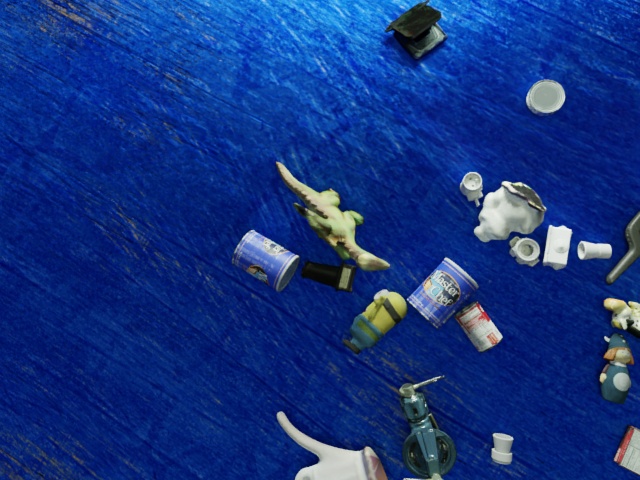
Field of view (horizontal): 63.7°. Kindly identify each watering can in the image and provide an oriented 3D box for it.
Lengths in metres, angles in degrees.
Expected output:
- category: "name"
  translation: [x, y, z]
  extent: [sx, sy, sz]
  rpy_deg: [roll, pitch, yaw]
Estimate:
- category: "watering can"
  translation: [0.037, 0.550, 1.209]
  extent: [0.224, 0.103, 0.350]
  rpy_deg: [-21, 79, 4]

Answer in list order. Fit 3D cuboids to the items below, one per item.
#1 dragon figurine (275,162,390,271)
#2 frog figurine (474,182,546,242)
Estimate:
- category: "dragon figurine"
  translation: [0.004, -0.062, 1.240]
  extent: [0.412, 0.242, 0.122]
  rpy_deg: [42, 96, 10]
- category: "frog figurine"
  translation: [0.456, -0.056, 1.251]
  extent: [0.137, 0.125, 0.156]
  rpy_deg: [31, 125, 3]
